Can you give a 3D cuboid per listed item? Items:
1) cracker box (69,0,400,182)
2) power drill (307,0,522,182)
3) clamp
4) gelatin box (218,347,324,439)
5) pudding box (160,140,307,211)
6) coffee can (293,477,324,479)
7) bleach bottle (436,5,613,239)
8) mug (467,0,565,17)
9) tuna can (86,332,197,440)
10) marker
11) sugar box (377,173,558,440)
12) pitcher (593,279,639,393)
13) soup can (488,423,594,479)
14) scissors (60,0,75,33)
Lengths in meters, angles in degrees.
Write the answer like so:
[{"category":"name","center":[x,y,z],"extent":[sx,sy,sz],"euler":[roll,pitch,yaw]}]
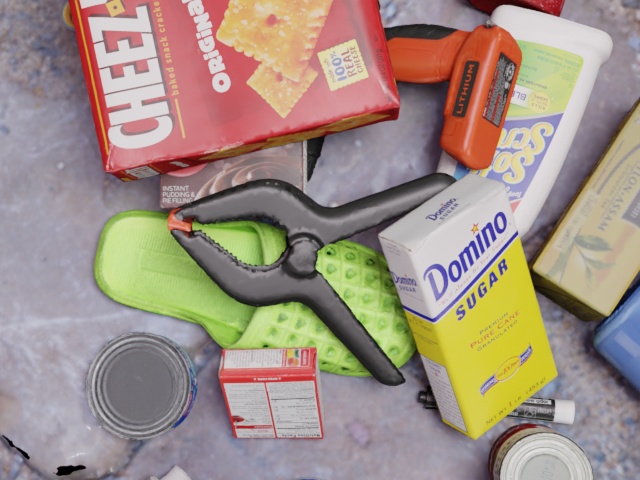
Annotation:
[{"category":"cracker box","center":[-0.063,-0.145,0.768],"extent":[0.213,0.072,0.164],"euler":[-13,87,2]},{"category":"power drill","center":[0.050,-0.111,0.830],"extent":[0.188,0.057,0.184],"euler":[17,93,30]},{"category":"clamp","center":[-0.005,0.001,0.784],"extent":[0.210,0.036,0.164],"euler":[21,95,-8]},{"category":"gelatin box","center":[-0.035,0.119,0.827],"extent":[0.073,0.089,0.030],"euler":[-2,47,5]},{"category":"pudding box","center":[-0.066,-0.068,0.819],"extent":[0.113,0.039,0.090],"euler":[0,87,2]},{"category":"coffee can","center":[-0.014,0.233,0.783],"extent":[0.103,0.140,0.103],"euler":[-1,83,5]},{"category":"bleach bottle","center":[0.145,-0.051,0.843],"extent":[0.102,0.068,0.251],"euler":[18,87,7]},{"category":"mug","center":[0.153,-0.226,0.855],"extent":[0.117,0.093,0.081],"euler":[18,90,37]},{"category":"tuna can","center":[-0.143,0.117,0.862],"extent":[0.086,0.033,0.086],"euler":[-1,83,5]},{"category":"marker","center":[0.139,0.130,0.842],"extent":[0.121,0.020,0.020],"euler":[5,84,6]},{"category":"sugar box","center":[0.112,0.050,0.782],"extent":[0.093,0.048,0.176],"euler":[-34,123,-21]},{"category":"pitcher","center":[0.316,0.122,0.770],"extent":[0.243,0.149,0.145],"euler":[43,101,12]},{"category":"soup can","center":[0.162,0.173,0.793],"extent":[0.068,0.102,0.068],"euler":[-1,84,5]},{"category":"scissors","center":[-0.121,-0.234,0.819],"extent":[0.202,0.016,0.096],"euler":[-35,83,0]}]
